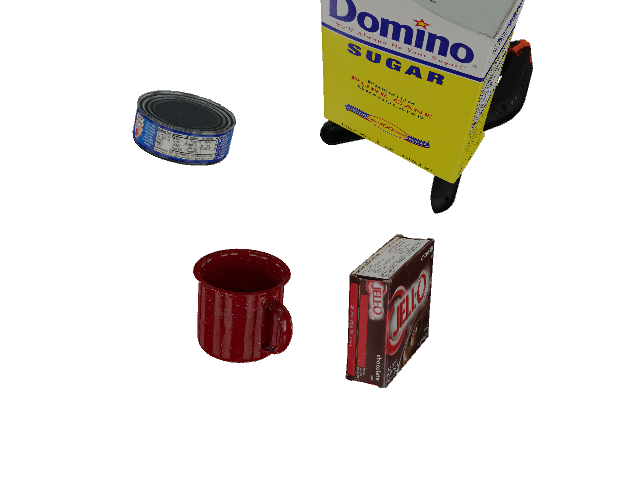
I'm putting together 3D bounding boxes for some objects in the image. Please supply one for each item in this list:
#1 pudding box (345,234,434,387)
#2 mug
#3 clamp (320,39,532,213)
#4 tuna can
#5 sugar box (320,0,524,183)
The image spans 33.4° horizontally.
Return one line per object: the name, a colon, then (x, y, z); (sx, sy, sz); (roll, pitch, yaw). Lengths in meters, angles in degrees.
pudding box: (0.057, 0.053, 0.852); (0.039, 0.090, 0.113); (9, 20, 19)
mug: (-0.069, 0.069, 1.026); (0.117, 0.081, 0.093); (27, 33, 37)
clamp: (0.125, -0.113, 0.981); (0.209, 0.036, 0.165); (-33, 48, -13)
tuna can: (-0.118, -0.097, 0.920); (0.086, 0.034, 0.086); (12, 26, -6)
sugar box: (0.048, -0.097, 0.562); (0.093, 0.048, 0.176); (28, -13, 11)
